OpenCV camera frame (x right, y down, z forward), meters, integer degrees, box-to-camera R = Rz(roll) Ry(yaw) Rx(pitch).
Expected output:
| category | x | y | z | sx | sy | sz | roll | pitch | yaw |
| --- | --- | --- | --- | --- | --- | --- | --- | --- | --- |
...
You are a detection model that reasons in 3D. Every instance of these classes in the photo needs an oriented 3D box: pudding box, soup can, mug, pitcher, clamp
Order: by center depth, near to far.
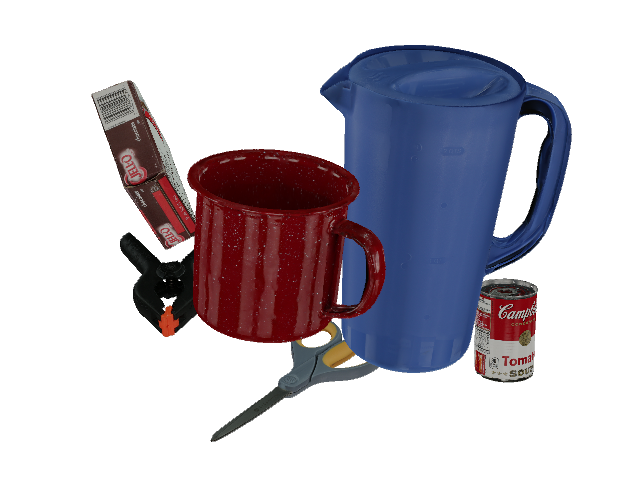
| category | x | y | z | sx | sy | sz | roll | pitch | yaw |
| --- | --- | --- | --- | --- | --- | --- | --- | --- | --- |
| mug | -0.018 | 0.006 | 0.583 | 0.117 | 0.081 | 0.093 | 17 | 26 | 23 |
| pitcher | 0.088 | -0.021 | 0.833 | 0.144 | 0.243 | 0.149 | -22 | 37 | -38 |
| pudding box | -0.141 | -0.062 | 0.869 | 0.039 | 0.113 | 0.090 | -23 | -36 | -1 |
| clamp | -0.151 | 0.038 | 1.155 | 0.120 | 0.039 | 0.171 | -13 | 38 | -7 |
| soup can | 0.209 | 0.101 | 1.208 | 0.068 | 0.102 | 0.068 | 0 | 15 | 0 |

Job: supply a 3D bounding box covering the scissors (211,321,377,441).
| category | x | y | z | sx | sy | sz | roll | pitch | yaw |
| --- | --- | --- | --- | --- | --- | --- | --- | --- | --- |
| scissors | -0.032 | 0.115 | 0.934 | 0.201 | 0.016 | 0.096 | -18 | 34 | -32 |
